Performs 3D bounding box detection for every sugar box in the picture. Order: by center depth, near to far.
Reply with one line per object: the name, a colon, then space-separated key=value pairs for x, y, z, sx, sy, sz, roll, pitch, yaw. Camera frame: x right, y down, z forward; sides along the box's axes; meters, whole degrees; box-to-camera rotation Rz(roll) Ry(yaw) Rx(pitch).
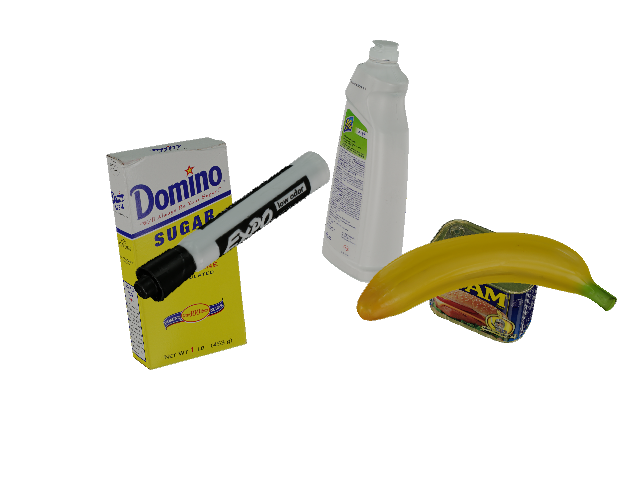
sugar box: x=-0.117 y=0.009 z=0.882 sx=0.093 sy=0.176 sz=0.048 roll=-14 pitch=20 yaw=-28

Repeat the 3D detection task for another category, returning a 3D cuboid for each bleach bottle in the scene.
bleach bottle: x=0.059 y=-0.088 z=1.157 sx=0.067 sy=0.251 sz=0.103 roll=-6 pitch=24 yaw=-32

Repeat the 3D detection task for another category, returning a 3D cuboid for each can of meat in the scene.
can of meat: x=0.150 y=0.040 z=0.985 sx=0.102 sy=0.084 sz=0.057 roll=24 pitch=54 yaw=22

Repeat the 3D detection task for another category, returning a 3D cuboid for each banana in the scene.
banana: x=0.114 y=0.023 z=0.766 sx=0.197 sy=0.037 sz=0.070 roll=-3 pitch=34 yaw=-15

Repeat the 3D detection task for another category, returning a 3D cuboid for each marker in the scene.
marker: x=-0.041 y=-0.008 z=0.514 sx=0.120 sy=0.020 sz=0.020 roll=-37 pitch=23 yaw=-34
